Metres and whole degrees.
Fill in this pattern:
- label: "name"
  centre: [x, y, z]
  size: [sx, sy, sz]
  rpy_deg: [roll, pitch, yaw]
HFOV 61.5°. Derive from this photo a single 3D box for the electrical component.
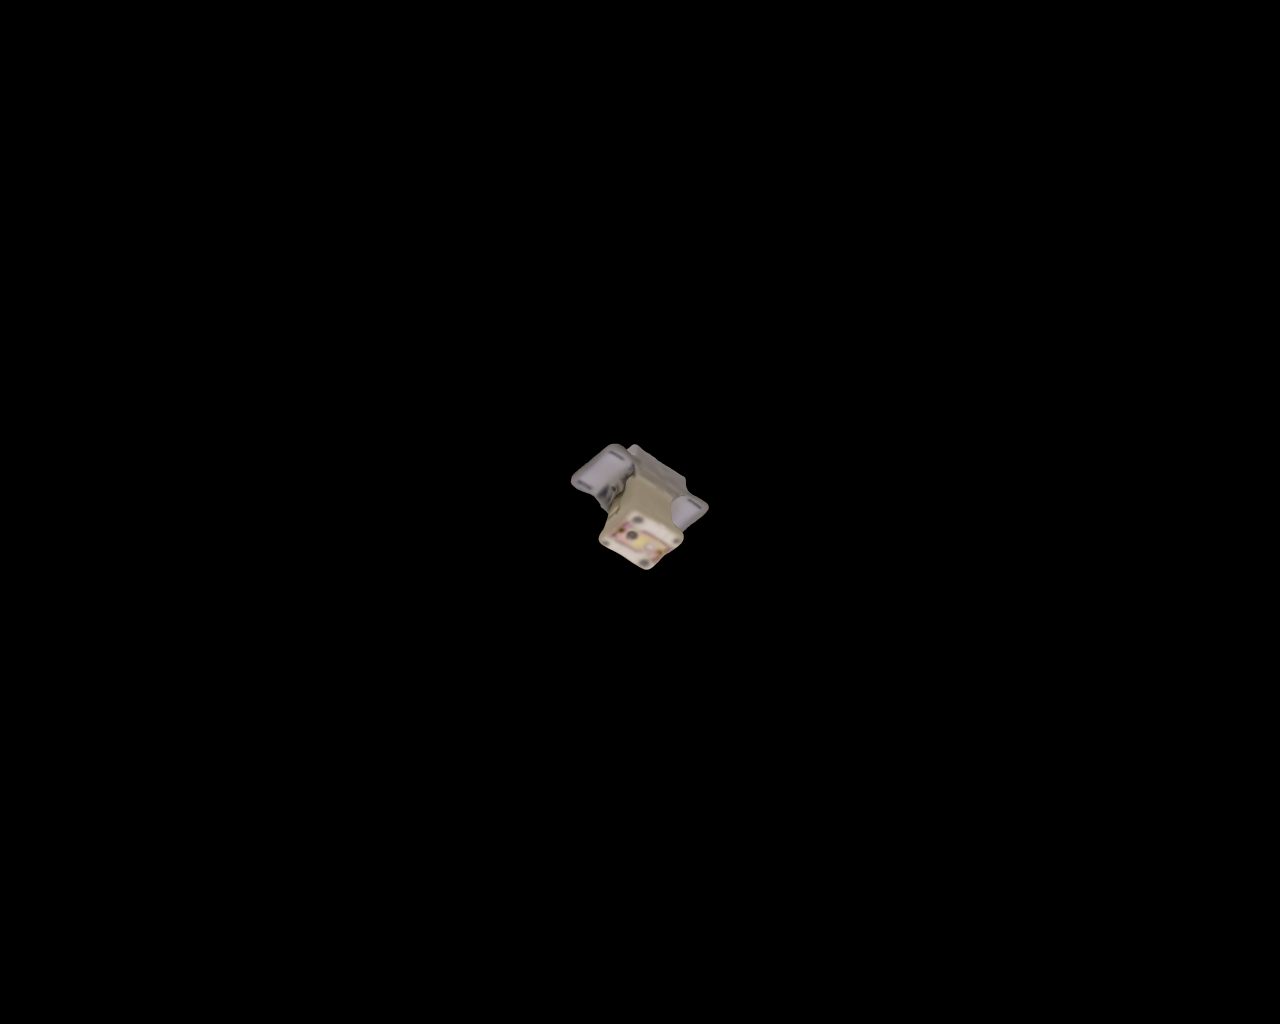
- label: "electrical component"
  centre: [0.001, -0.003, 0.650]
  size: [0.081, 0.064, 0.042]
  rpy_deg: [32, -54, -27]
